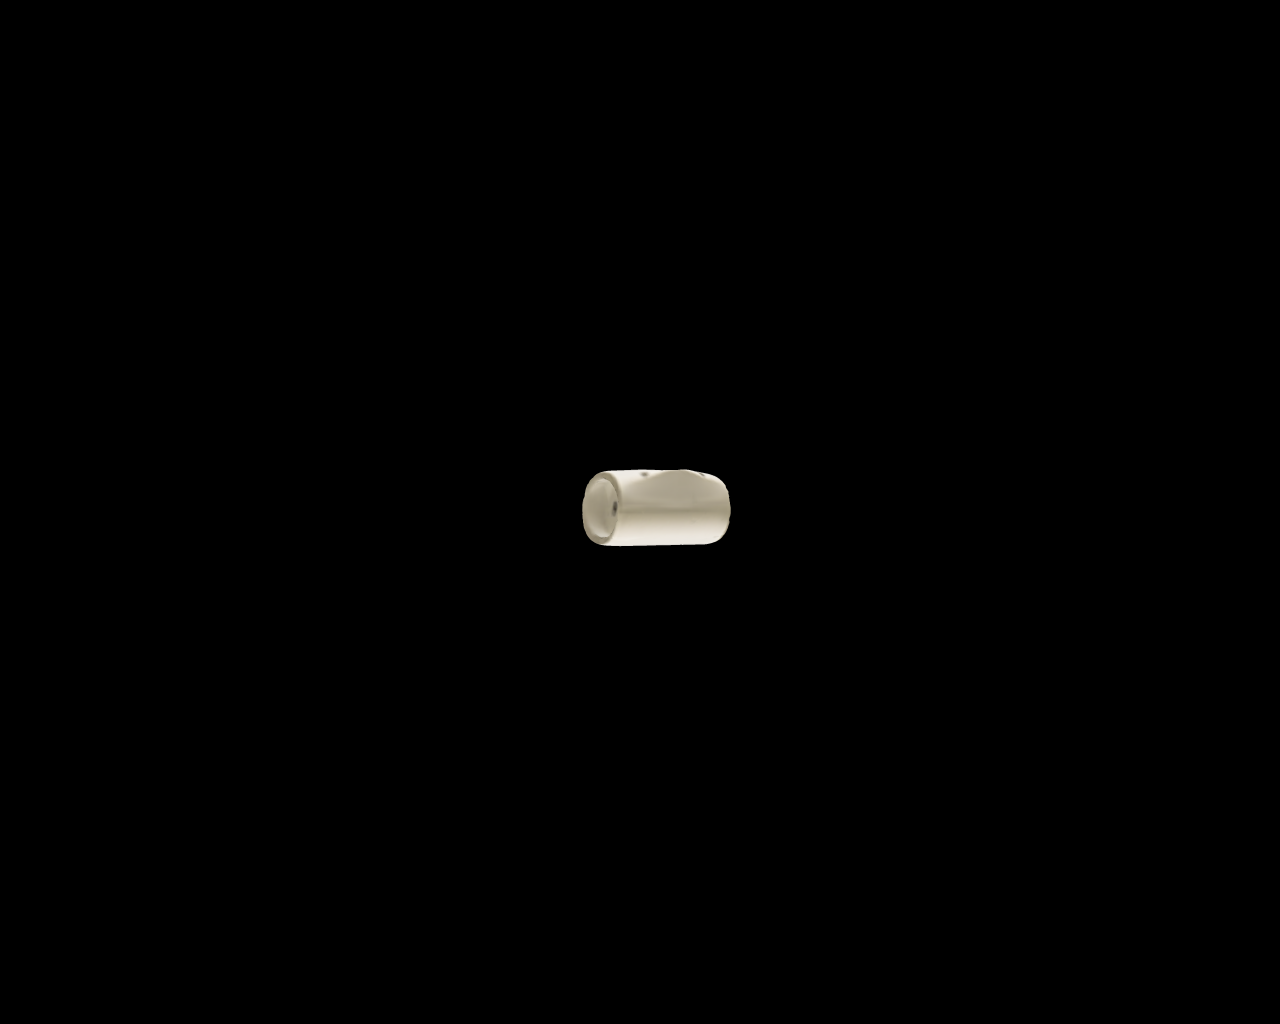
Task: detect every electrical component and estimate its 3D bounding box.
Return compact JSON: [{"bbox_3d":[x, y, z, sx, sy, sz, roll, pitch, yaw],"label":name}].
[{"bbox_3d":[0.001,-0.003,0.650,0.077,0.043,0.079,0,0,-32],"label":"electrical component"}]
